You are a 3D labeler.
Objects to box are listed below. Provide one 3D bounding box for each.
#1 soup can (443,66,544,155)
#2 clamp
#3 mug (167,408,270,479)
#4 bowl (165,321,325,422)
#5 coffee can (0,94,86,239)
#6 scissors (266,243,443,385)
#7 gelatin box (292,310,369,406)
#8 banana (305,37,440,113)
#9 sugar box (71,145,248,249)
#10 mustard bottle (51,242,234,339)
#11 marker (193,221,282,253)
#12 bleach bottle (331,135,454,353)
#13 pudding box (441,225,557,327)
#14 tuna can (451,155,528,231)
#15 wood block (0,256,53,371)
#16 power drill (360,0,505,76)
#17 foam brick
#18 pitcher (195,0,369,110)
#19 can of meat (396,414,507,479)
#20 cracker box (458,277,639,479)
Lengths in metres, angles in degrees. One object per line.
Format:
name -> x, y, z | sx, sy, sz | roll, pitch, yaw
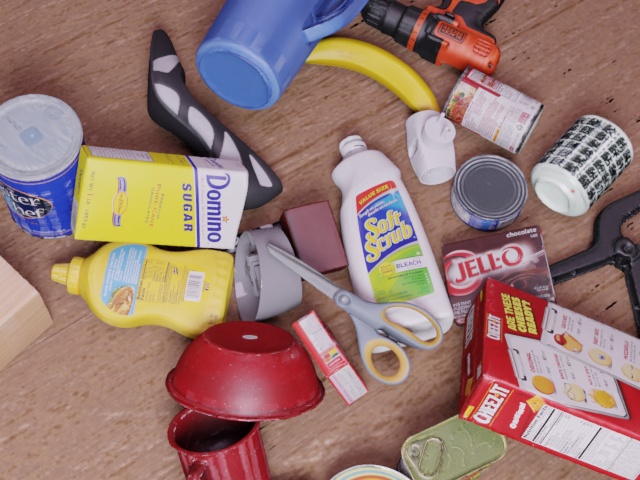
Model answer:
soup can -> 0.205, -0.153, 1.264 | 0.102, 0.068, 0.068 | 29, 66, 10
clamp -> 0.332, 0.017, 1.206 | 0.164, 0.036, 0.210 | 23, 66, 10
mug -> -0.098, 0.217, 1.034 | 0.093, 0.081, 0.117 | -1, 29, 19
bowl -> -0.072, 0.122, 1.064 | 0.162, 0.162, 0.055 | 5, 106, -1
coffee can -> -0.299, -0.077, 1.155 | 0.102, 0.140, 0.103 | 1, 64, -3
scissors -> 0.025, 0.081, 1.091 | 0.201, 0.016, 0.096 | 20, 93, 0
gelatin box -> 0.013, 0.122, 1.098 | 0.030, 0.089, 0.073 | -34, 57, -1
banana -> 0.061, -0.204, 1.301 | 0.198, 0.037, 0.069 | 20, 82, 8
sugar box -> -0.168, -0.043, 1.123 | 0.176, 0.093, 0.048 | 4, 23, -22
mustard bottle -> -0.193, 0.049, 1.145 | 0.191, 0.058, 0.096 | 9, 70, 0
marker -> -0.083, -0.001, 1.198 | 0.121, 0.020, 0.020 | -18, 66, -12
bleach bottle -> 0.063, -0.006, 1.188 | 0.102, 0.068, 0.251 | -15, 63, -8
pudding box -> 0.195, 0.040, 1.168 | 0.113, 0.039, 0.090 | -12, 64, 11
tuna can -> 0.195, -0.054, 1.233 | 0.086, 0.034, 0.086 | 1, 64, -3
wood block -> -0.384, 0.111, 1.086 | 0.091, 0.090, 0.206 | 40, 68, 15
power drill -> 0.164, -0.307, 1.345 | 0.184, 0.057, 0.187 | 27, 68, 5
foam brick -> -0.008, 0.001, 1.173 | 0.051, 0.053, 0.078 | -16, 85, -11
pitcher -> -0.038, -0.271, 1.254 | 0.145, 0.149, 0.242 | 33, 60, -9
can of meat -> 0.127, 0.219, 1.067 | 0.102, 0.084, 0.057 | -23, 68, -14
cracker box -> 0.249, 0.144, 1.067 | 0.213, 0.072, 0.164 | 21, 33, -3
